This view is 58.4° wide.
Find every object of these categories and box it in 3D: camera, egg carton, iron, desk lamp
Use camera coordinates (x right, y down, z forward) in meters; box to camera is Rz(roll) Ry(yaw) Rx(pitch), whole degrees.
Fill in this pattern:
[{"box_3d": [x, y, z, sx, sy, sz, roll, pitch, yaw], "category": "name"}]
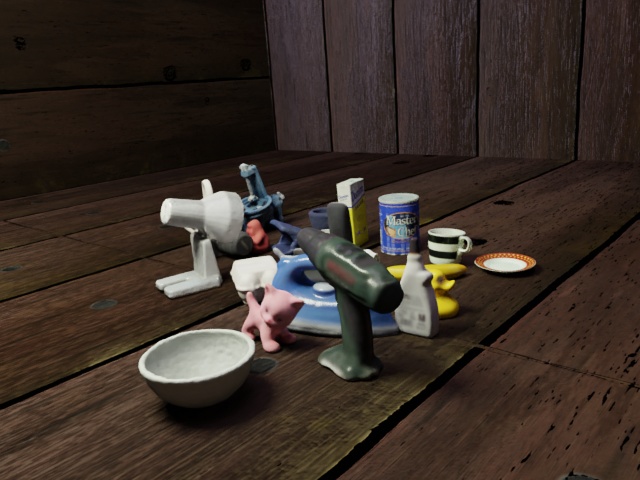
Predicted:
[{"box_3d": [-0.251, -0.001, 1.516, 0.143, 0.101, 0.136, -17, 20, -38], "category": "camera"}, {"box_3d": [-0.134, 0.084, 1.235, 0.107, 0.069, 0.150, -8, 16, -15], "category": "egg carton"}, {"box_3d": [0.019, 0.089, 1.043, 0.257, 0.141, 0.119, 4, 17, 26], "category": "iron"}, {"box_3d": [-0.273, 0.001, 1.300, 0.204, 0.214, 0.117, -15, 19, -33], "category": "desk lamp"}]

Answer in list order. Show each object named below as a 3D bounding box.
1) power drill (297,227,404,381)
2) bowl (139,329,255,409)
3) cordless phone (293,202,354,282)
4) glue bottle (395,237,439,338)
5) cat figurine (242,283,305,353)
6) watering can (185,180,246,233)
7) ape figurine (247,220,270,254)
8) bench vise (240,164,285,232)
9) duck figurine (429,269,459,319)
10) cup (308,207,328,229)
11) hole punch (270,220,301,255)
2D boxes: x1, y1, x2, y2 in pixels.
[{"box_3d": [0.038, 0.098, 0.882, 0.076, 0.208, 0.228, -14, 19, -33], "category": "power drill"}, {"box_3d": [-0.173, 0.196, 0.833, 0.167, 0.075, 0.167, -4, 15, 1], "category": "bowl"}, {"box_3d": [0.012, 0.005, 1.269, 0.147, 0.185, 0.094, 2, 17, 20], "category": "cordless phone"}, {"box_3d": [0.165, 0.079, 0.983, 0.077, 0.173, 0.037, 9, 20, 38], "category": "glue bottle"}, {"box_3d": [-0.084, 0.124, 0.987, 0.127, 0.118, 0.067, 11, 22, 44], "category": "cat figurine"}, {"box_3d": [-0.301, -0.076, 1.623, 0.173, 0.194, 0.100, -16, 19, -36], "category": "watering can"}, {"box_3d": [-0.174, -0.010, 1.543, 0.076, 0.092, 0.077, -6, 16, -8], "category": "ape figurine"}, {"box_3d": [-0.194, -0.133, 1.753, 0.121, 0.220, 0.208, 1, 16, 17], "category": "bench vise"}, {"box_3d": [0.207, 0.096, 1.073, 0.104, 0.086, 0.078, 1, 16, 19], "category": "duck figurine"}, {"box_3d": [0.022, -0.035, 1.577, 0.092, 0.095, 0.117, -10, 16, -19], "category": "cup"}, {"box_3d": [-0.076, -0.013, 1.533, 0.101, 0.091, 0.108, -10, 17, -22], "category": "hole punch"}]
